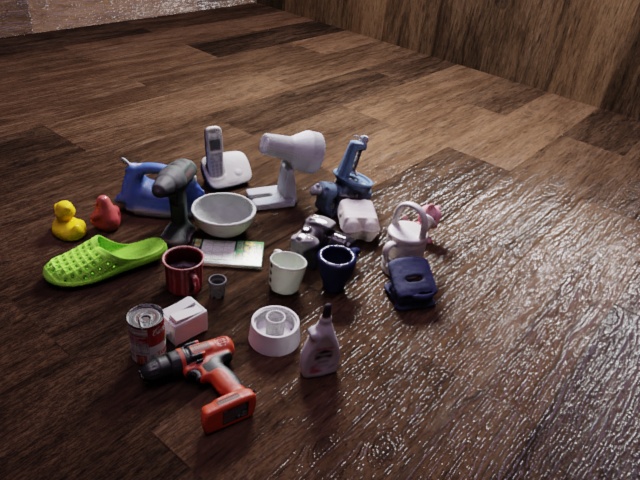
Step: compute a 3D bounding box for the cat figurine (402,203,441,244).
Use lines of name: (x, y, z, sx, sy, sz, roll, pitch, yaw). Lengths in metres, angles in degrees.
cat figurine: (0.272, -0.052, 1.540, 0.128, 0.118, 0.067, -7, 36, -19)

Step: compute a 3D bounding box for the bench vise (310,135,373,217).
bench vise: (0.075, -0.176, 1.597, 0.121, 0.220, 0.208, 26, 38, 27)

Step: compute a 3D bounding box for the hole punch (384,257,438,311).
hole punch: (0.215, 0.100, 1.329, 0.109, 0.091, 0.101, -5, 36, -18)

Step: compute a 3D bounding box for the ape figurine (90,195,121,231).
ape figurine: (-0.542, -0.073, 1.448, 0.078, 0.092, 0.076, -17, 41, -31)

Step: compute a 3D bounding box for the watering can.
watering can: (0.215, -0.010, 1.400, 0.100, 0.194, 0.173, 18, 35, 16)

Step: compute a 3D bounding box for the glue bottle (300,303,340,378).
glue bottle: (0.005, 0.188, 1.087, 0.078, 0.173, 0.037, -10, 37, -23)

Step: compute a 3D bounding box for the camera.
camera: (0.013, 0.005, 1.424, 0.136, 0.101, 0.143, 21, 36, 20)

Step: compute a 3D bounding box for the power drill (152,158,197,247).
power drill: (-0.355, -0.093, 1.407, 0.075, 0.208, 0.229, 7, 34, 0)

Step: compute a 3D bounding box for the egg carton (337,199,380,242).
egg carton: (0.102, -0.057, 1.561, 0.107, 0.069, 0.150, 1, 34, -9)

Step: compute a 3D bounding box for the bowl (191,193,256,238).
bowl: (-0.249, -0.053, 1.487, 0.167, 0.075, 0.167, 5, 34, -3)

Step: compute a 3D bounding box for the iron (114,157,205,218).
iron: (-0.411, -0.144, 1.533, 0.258, 0.141, 0.118, 6, 34, -2)

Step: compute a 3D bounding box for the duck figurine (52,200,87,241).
duck figurine: (-0.622, -0.053, 1.410, 0.104, 0.086, 0.078, 32, 41, 32)

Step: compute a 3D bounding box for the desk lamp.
desk lamp: (-0.096, -0.204, 1.614, 0.204, 0.214, 0.117, -10, 37, -23)

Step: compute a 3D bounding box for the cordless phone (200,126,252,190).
cordless phone: (-0.274, -0.247, 1.671, 0.148, 0.185, 0.093, -19, 42, -33)

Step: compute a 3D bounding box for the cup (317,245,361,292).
cup: (0.045, 0.068, 1.342, 0.118, 0.095, 0.091, -23, 44, -36)
